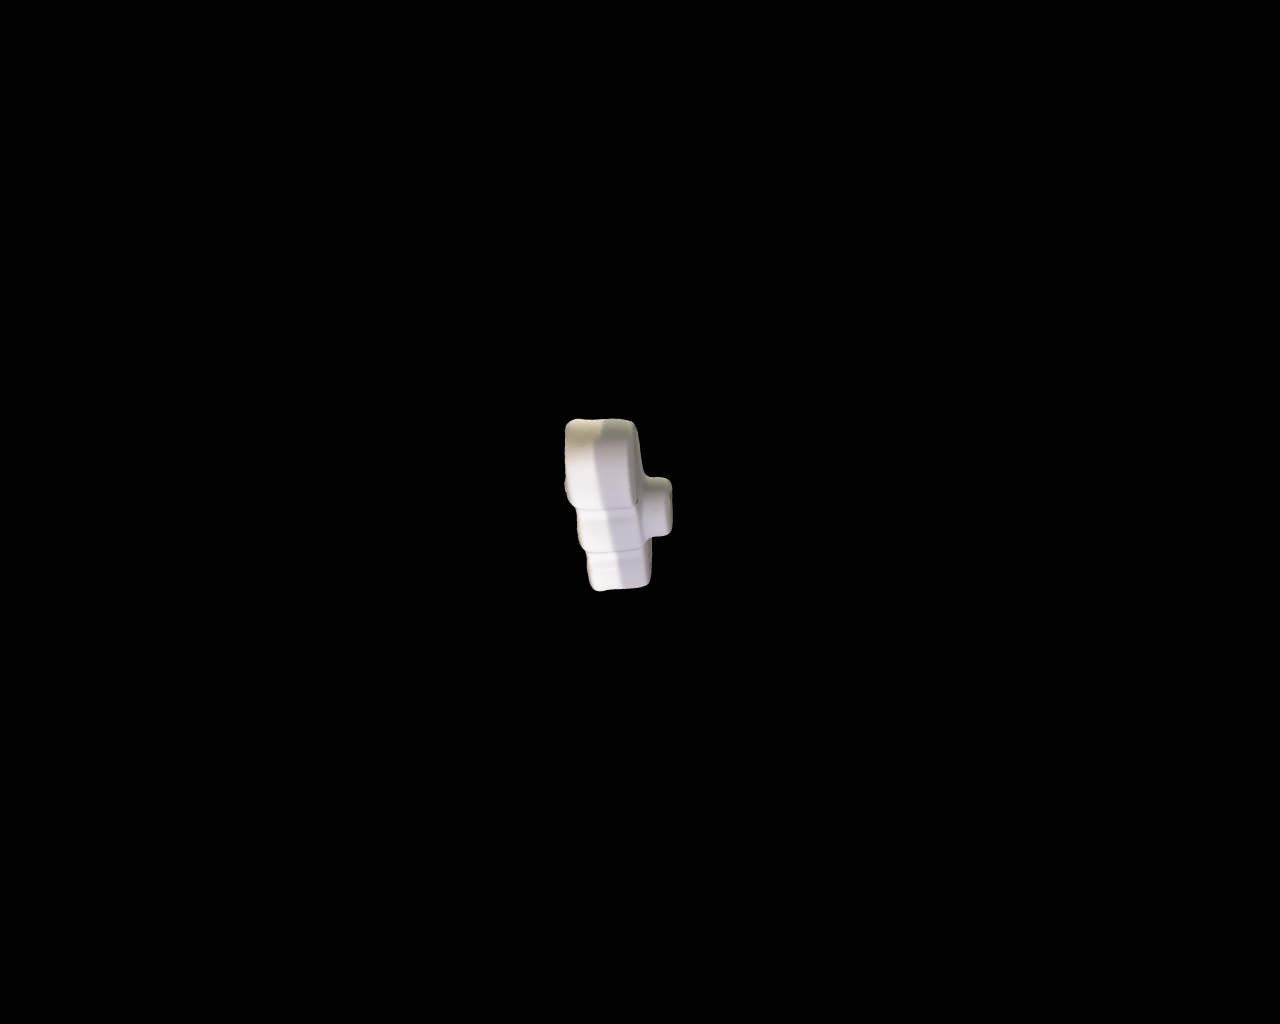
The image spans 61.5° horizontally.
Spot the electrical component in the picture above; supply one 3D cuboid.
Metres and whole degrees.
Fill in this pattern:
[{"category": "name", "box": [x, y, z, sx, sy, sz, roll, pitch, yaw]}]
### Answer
[{"category": "electrical component", "box": [0.001, -0.003, 0.650, 0.074, 0.052, 0.138, -3, -37, 4]}]
